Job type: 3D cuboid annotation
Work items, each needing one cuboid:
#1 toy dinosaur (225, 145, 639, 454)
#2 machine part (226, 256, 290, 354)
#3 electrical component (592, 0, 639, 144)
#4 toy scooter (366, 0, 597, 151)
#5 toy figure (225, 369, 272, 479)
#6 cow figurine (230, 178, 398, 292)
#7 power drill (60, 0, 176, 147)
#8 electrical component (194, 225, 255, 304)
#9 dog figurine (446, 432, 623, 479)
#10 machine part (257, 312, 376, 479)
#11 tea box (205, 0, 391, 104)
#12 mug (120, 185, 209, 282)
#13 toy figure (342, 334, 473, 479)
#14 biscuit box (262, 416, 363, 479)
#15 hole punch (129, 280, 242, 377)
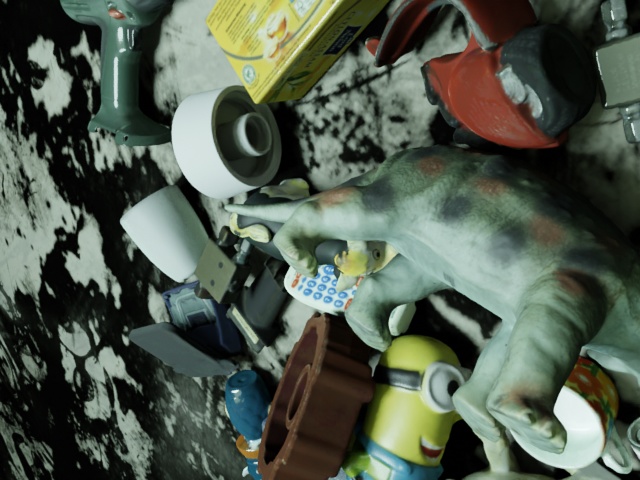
[{"bbox_3d":[0.107,0.003,0.362,0.405,0.192,0.131,37,164,31],"label":"toy dinosaur"},{"bbox_3d":[-0.066,0.071,0.623,0.084,0.039,0.138,51,134,24],"label":"machine part"},{"bbox_3d":[0.207,-0.109,0.332,0.063,0.021,0.094,-10,99,41],"label":"electrical component"},{"bbox_3d":[0.096,-0.134,0.380,0.183,0.075,0.135,59,147,-3],"label":"toy scooter"},{"bbox_3d":[-0.080,0.242,0.687,0.064,0.058,0.154,8,116,45],"label":"toy figure"},{"bbox_3d":[0.000,-0.003,0.498,0.168,0.098,0.068,24,115,32],"label":"cow figurine"},{"bbox_3d":[-0.213,-0.214,0.609,0.232,0.086,0.207,21,123,35],"label":"power drill"},{"bbox_3d":[-0.107,0.029,0.620,0.078,0.045,0.102,33,108,36],"label":"electrical component"},{"bbox_3d":[0.175,0.265,0.467,0.173,0.121,0.190,27,136,34],"label":"dog figurine"},{"bbox_3d":[-0.006,0.155,0.516,0.056,0.179,0.179,23,127,-8],"label":"machine part"},{"bbox_3d":[-0.013,-0.204,0.450,0.169,0.068,0.098,-35,82,44],"label":"tea box"},{"bbox_3d":[-0.190,0.003,0.673,0.109,0.081,0.107,-35,91,38],"label":"mug"},{"bbox_3d":[0.071,0.172,0.475,0.089,0.082,0.180,23,90,25],"label":"toy figure"},{"bbox_3d":[0.026,0.236,0.592,0.203,0.059,0.062,5,110,38],"label":"biscuit box"},{"bbox_3d":[-0.165,0.118,0.704,0.142,0.092,0.115,-20,124,40],"label":"hole punch"}]
